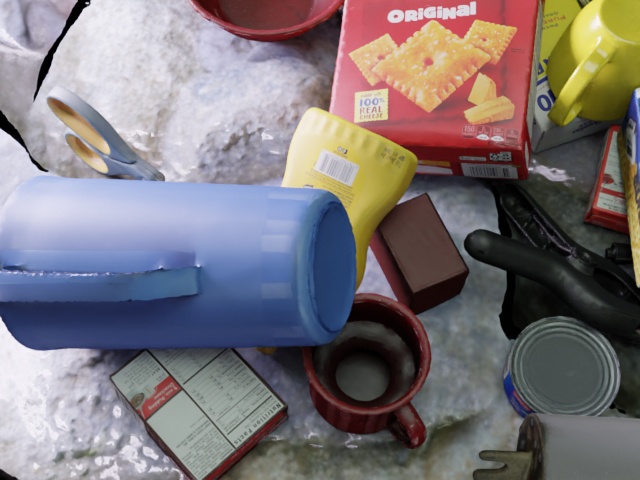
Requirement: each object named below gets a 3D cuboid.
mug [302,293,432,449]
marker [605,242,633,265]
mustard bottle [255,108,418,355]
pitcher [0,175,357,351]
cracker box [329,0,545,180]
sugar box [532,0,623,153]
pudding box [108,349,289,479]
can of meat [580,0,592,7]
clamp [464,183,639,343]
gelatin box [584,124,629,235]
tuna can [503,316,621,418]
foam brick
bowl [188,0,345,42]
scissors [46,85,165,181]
[{"bbox_3d":[0.040,0.106,0.798,0.093,0.081,0.117,-35,70,-16],"label":"mug"},{"bbox_3d":[0.296,0.013,0.881,0.121,0.020,0.020,2,65,-1],"label":"marker"},{"bbox_3d":[-0.005,0.001,0.832,0.096,0.058,0.192,27,96,17],"label":"mustard bottle"},{"bbox_3d":[-0.106,0.020,0.759,0.243,0.145,0.149,0,51,21],"label":"pitcher"},{"bbox_3d":[0.102,-0.164,0.900,0.164,0.072,0.213,4,74,15],"label":"cracker box"},{"bbox_3d":[0.196,-0.171,0.951,0.093,0.048,0.176,-20,66,-11],"label":"sugar box"},{"bbox_3d":[-0.092,0.121,0.812,0.090,0.039,0.113,-39,74,-18],"label":"pudding box"},{"bbox_3d":[0.269,-0.263,0.964,0.057,0.084,0.102,15,51,-41],"label":"can of meat"},{"bbox_3d":[0.191,0.025,0.841,0.171,0.039,0.120,39,40,16],"label":"clamp"},{"bbox_3d":[0.270,-0.046,0.904,0.073,0.030,0.089,17,66,5],"label":"gelatin box"},{"bbox_3d":[0.186,0.105,0.829,0.086,0.034,0.086,1,65,-2],"label":"tuna can"},{"bbox_3d":[0.078,0.012,0.859,0.051,0.053,0.078,-21,68,-12],"label":"foam brick"},{"bbox_3d":[-0.048,-0.236,0.970,0.162,0.055,0.162,1,65,-1],"label":"bowl"},{"bbox_3d":[-0.146,-0.049,0.875,0.202,0.096,0.016,42,68,0],"label":"scissors"}]
